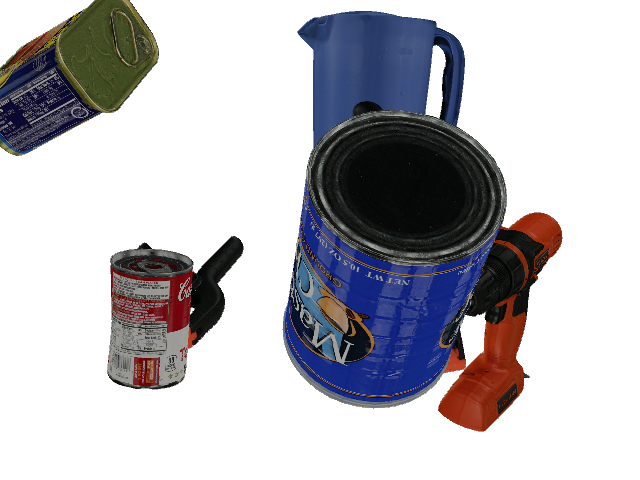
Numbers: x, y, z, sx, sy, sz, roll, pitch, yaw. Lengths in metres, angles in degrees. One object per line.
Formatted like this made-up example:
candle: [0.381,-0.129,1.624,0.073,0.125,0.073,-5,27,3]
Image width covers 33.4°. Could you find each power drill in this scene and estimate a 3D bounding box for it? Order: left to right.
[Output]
power drill: [0.159,0.080,0.985,0.057,0.188,0.184,24,32,27]

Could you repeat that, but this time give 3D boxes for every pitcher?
pitcher: [0.062,-0.124,1.157,0.149,0.243,0.144,7,10,25]

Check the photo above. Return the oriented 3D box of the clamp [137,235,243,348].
clamp: [-0.134,0.049,1.157,0.120,0.039,0.171,-14,40,-5]

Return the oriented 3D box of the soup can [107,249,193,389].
soup can: [-0.143,0.065,0.889,0.068,0.102,0.068,5,15,-2]

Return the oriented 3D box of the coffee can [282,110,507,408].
coffee can: [0.036,0.014,0.588,0.102,0.103,0.140,0,-38,-8]

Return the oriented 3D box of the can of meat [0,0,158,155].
can of meat: [-0.165,-0.108,0.694,0.084,0.057,0.102,-22,26,28]

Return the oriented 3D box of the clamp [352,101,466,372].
clamp: [0.052,0.008,0.807,0.036,0.165,0.210,-8,44,-29]
